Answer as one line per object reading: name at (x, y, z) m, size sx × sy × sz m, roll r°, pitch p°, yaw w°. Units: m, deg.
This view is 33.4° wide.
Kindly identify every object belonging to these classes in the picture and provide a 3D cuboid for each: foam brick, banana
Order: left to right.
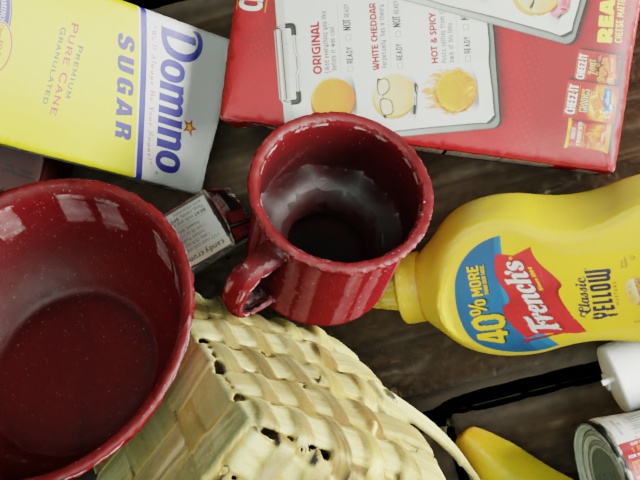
foam brick at (-0.187, -0.058, 0.622) m, size 0.078 × 0.051 × 0.053 m, roll 17°, pitch 94°, yaw 4°
banana at (0.174, 0.153, 0.612) m, size 0.198 × 0.037 × 0.069 m, roll 6°, pitch 63°, yaw 1°

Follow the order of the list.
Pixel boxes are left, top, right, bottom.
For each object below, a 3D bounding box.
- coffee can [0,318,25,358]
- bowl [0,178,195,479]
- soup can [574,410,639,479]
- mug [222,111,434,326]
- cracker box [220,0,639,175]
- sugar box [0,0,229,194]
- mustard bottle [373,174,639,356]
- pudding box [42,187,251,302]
coffee can at (-0.205, 0.109, 0.579) m, size 0.103 × 0.103 × 0.140 m, roll 33°, pitch 69°, yaw 2°
bowl at (-0.129, 0.052, 0.509) m, size 0.162 × 0.055 × 0.162 m, roll -7°, pitch 59°, yaw 11°
soup can at (0.197, 0.115, 0.572) m, size 0.102 × 0.068 × 0.068 m, roll -15°, pitch 91°, yaw -9°
mug at (-0.004, 0.001, 0.552) m, size 0.093 × 0.082 × 0.117 m, roll 42°, pitch 63°, yaw 14°
cracker box at (0.064, -0.130, 0.592) m, size 0.214 × 0.072 × 0.164 m, roll 8°, pitch 91°, yaw 5°
sugar box at (-0.135, -0.088, 0.569) m, size 0.175 × 0.048 × 0.093 m, roll 13°, pitch 90°, yaw -35°
mustard bottle at (0.118, 0.018, 0.585) m, size 0.192 × 0.058 × 0.096 m, roll -7°, pitch 124°, yaw 18°
pudding box at (-0.095, 0.012, 0.598) m, size 0.113 × 0.090 × 0.039 m, roll -32°, pitch 90°, yaw 5°
